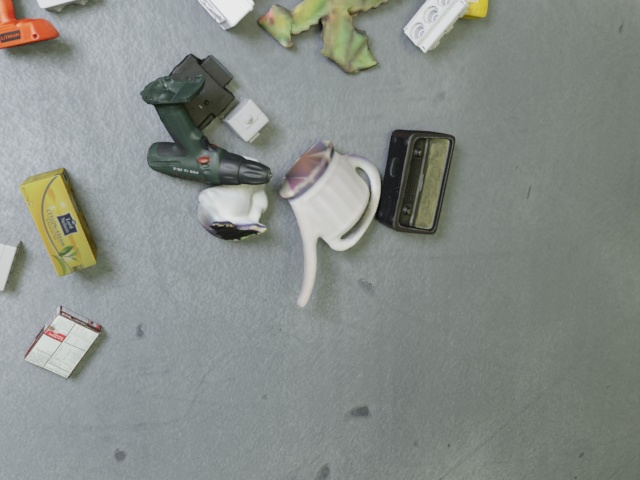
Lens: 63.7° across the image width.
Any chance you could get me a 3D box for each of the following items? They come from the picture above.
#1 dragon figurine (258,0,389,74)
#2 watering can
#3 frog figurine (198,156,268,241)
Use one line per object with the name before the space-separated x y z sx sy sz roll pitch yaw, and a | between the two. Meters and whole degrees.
dragon figurine | 0.081 -0.457 1.026 0.411 0.124 0.237 -7 124 -18
watering can | 0.003 -0.053 1.059 0.221 0.104 0.353 46 66 -27
frog figurine | -0.171 -0.084 1.018 0.137 0.120 0.162 0 68 -14
